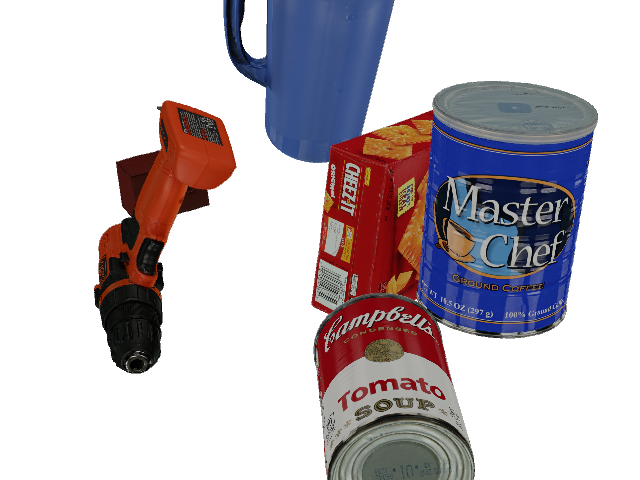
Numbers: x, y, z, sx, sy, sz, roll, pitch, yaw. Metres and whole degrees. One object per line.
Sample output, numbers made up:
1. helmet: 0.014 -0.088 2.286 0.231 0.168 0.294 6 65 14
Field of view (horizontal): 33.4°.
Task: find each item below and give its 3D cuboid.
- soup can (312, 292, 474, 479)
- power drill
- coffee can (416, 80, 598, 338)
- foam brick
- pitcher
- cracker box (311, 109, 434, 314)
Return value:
1. soup can: 0.033 0.080 0.515 0.068 0.068 0.102 0 29 -4
2. power drill: -0.133 -0.006 0.878 0.057 0.188 0.184 18 27 -26
3. coffee can: 0.119 -0.022 0.698 0.103 0.140 0.103 2 26 -1
4. foam brick: -0.160 -0.058 1.080 0.078 0.053 0.051 -17 30 -21
5. pitcher: -0.007 -0.200 1.101 0.149 0.243 0.144 31 51 19
6. cracker box: 0.089 -0.029 1.018 0.072 0.164 0.213 24 30 33
